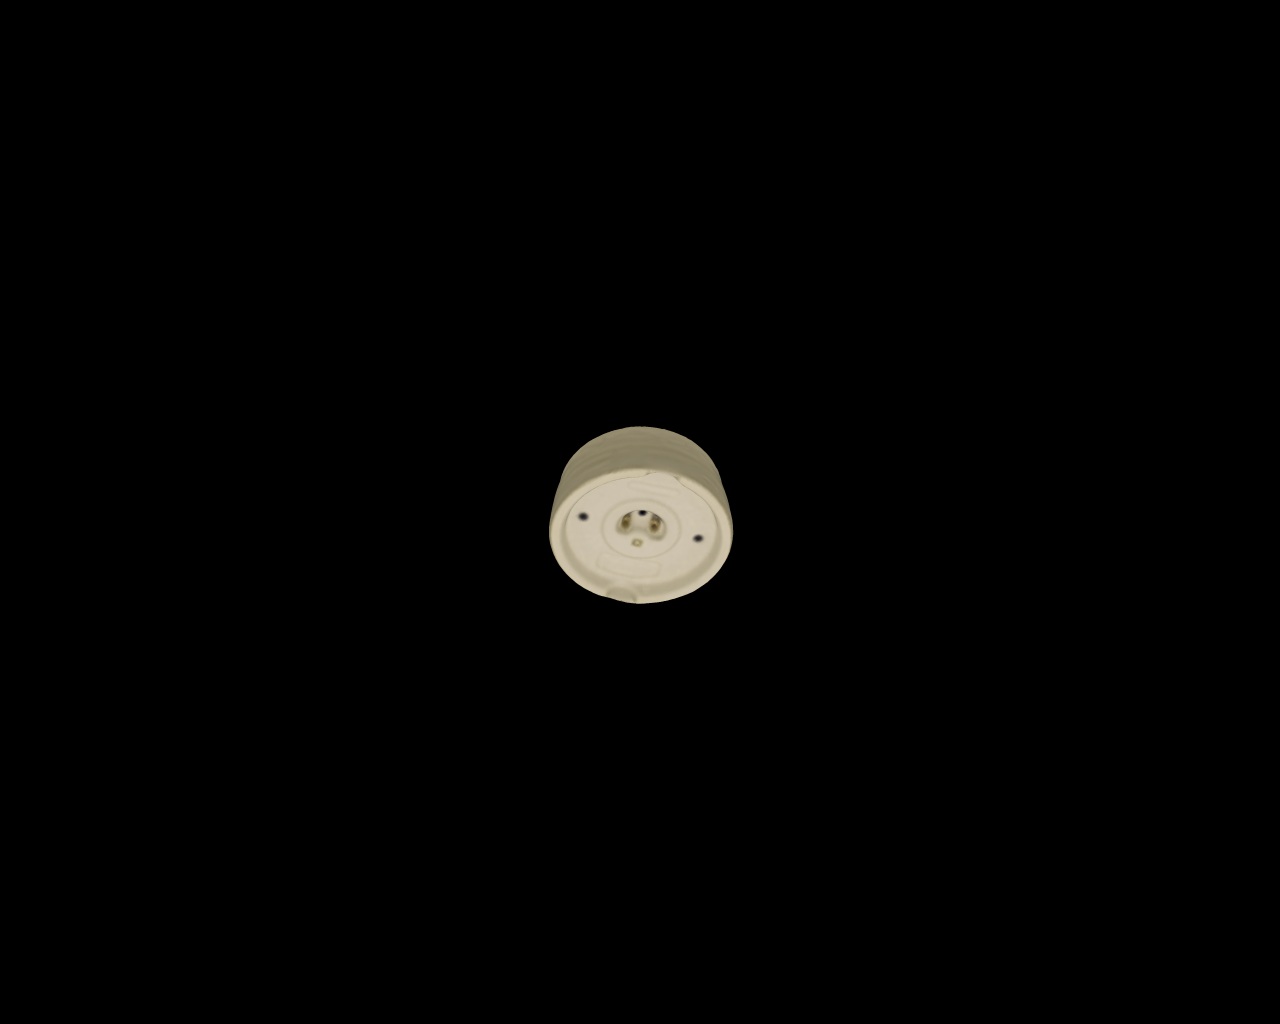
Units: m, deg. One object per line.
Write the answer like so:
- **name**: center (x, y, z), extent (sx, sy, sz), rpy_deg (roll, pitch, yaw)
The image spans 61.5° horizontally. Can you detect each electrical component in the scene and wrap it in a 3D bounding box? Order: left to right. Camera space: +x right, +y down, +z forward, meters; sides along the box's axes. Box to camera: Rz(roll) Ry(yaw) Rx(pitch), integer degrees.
- **electrical component**: center (0.001, -0.003, 0.650), extent (0.108, 0.108, 0.060), rpy_deg (0, 40, 0)
